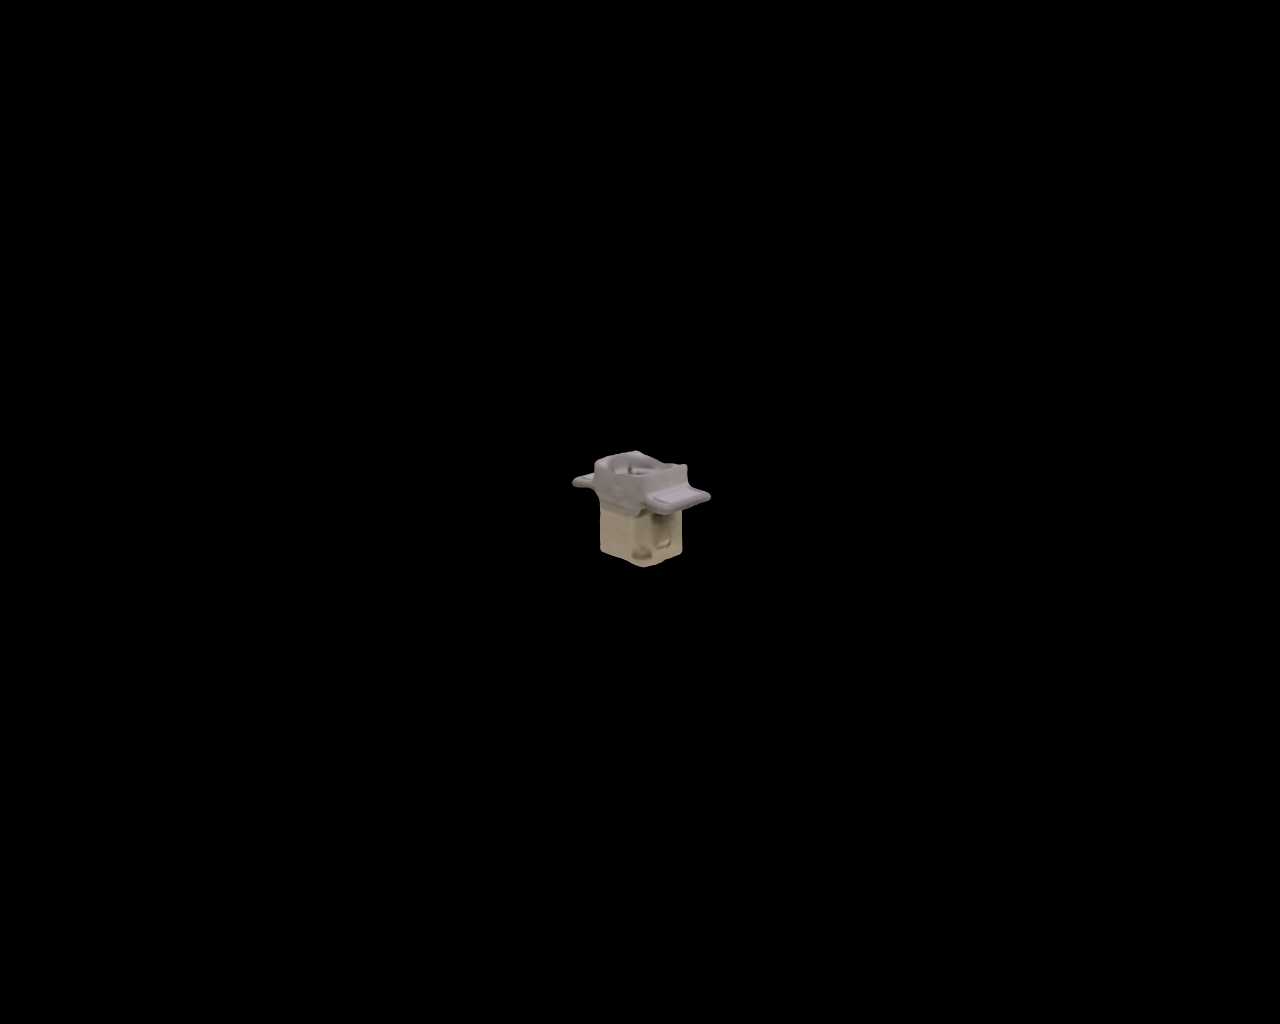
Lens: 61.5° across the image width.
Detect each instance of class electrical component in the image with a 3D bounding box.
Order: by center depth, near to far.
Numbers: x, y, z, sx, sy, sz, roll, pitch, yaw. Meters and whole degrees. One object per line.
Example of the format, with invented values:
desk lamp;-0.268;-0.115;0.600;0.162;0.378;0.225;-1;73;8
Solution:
electrical component;0.001;-0.003;0.650;0.042;0.063;0.081;-18;26;-41
